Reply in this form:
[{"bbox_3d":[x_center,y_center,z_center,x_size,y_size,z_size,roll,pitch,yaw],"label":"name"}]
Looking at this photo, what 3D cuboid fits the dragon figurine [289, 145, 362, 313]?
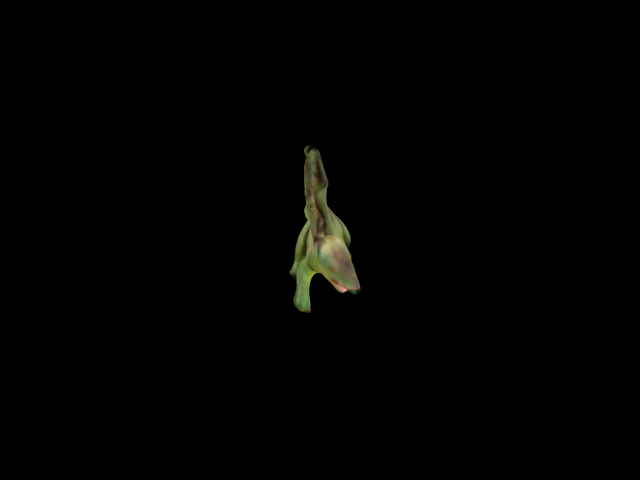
[{"bbox_3d":[0.003,-0.043,0.850,0.122,0.237,0.420,-6,38,-7],"label":"dragon figurine"}]
